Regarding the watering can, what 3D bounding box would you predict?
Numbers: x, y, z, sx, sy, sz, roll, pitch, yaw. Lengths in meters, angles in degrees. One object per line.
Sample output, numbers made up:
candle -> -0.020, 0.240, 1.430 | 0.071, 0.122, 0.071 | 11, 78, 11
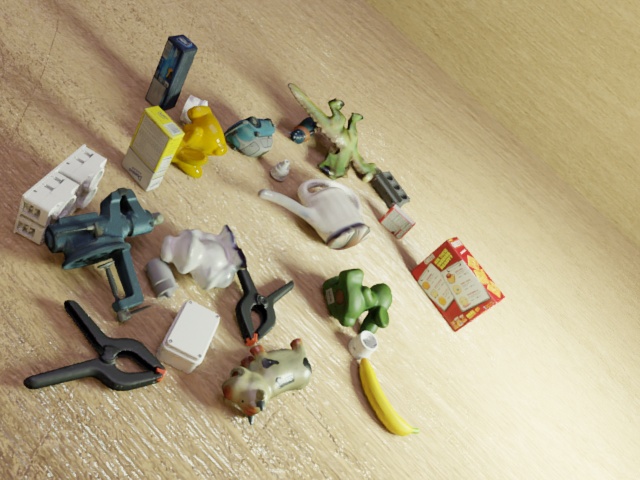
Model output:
watering can -> 0.004, -0.069, 1.380 | 0.350, 0.227, 0.102 | -12, -29, -46

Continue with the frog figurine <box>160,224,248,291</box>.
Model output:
frog figurine -> -0.250, 0.040, 1.068 | 0.160, 0.139, 0.120 | -9, -17, -30

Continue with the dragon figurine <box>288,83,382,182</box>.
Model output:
dragon figurine -> 0.044, -0.307, 1.629 | 0.407, 0.248, 0.120 | 24, -35, -32
